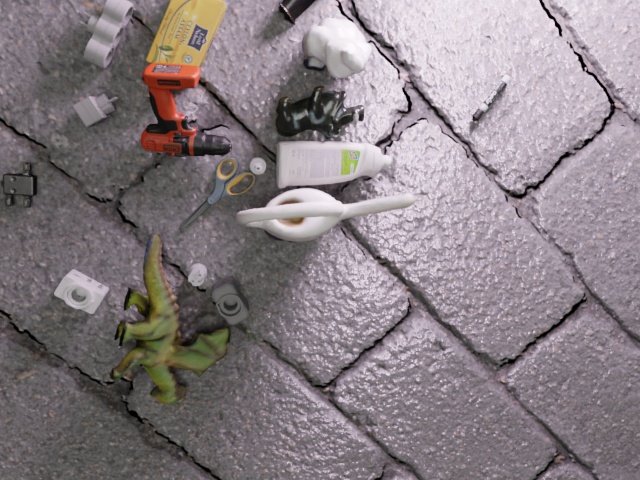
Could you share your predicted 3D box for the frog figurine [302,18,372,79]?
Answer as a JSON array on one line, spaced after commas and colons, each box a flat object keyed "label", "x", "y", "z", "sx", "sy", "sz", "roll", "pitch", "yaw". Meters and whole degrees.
[{"label": "frog figurine", "x": 0.036, "y": -0.381, "z": 1.015, "sx": 0.137, "sy": 0.161, "sz": 0.122, "roll": 18, "pitch": 100, "yaw": -12}]

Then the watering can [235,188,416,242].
[{"label": "watering can", "x": 0.003, "y": -0.053, "z": 1.058, "sx": 0.348, "sy": 0.223, "sz": 0.104, "roll": -5, "pitch": 88, "yaw": -7}]

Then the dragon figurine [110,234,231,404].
[{"label": "dragon figurine", "x": -0.316, "y": 0.200, "z": 1.134, "sx": 0.242, "sy": 0.124, "sz": 0.405, "roll": 17, "pitch": 107, "yaw": -22}]
